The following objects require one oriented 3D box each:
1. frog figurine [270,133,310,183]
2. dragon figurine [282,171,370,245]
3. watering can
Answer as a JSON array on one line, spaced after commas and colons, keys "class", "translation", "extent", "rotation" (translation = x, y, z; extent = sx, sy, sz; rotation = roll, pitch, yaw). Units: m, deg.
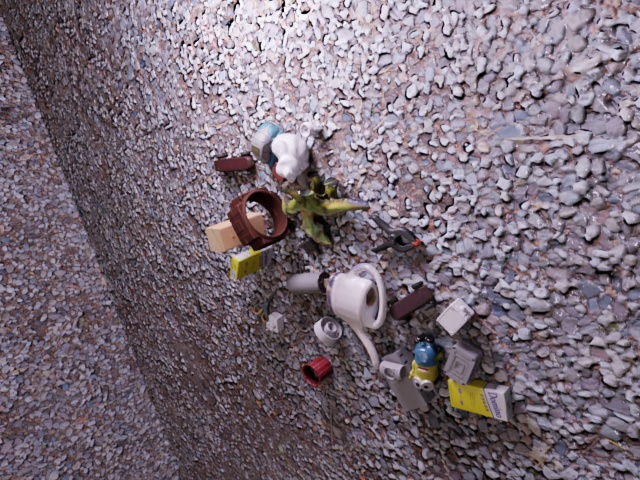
[{"class": "frog figurine", "translation": [-0.096, -0.267, 1.661], "extent": [0.121, 0.163, 0.135], "rotation": [-35, 119, 17]}, {"class": "dragon figurine", "translation": [0.005, -0.086, 1.712], "extent": [0.414, 0.124, 0.237], "rotation": [27, 142, 36]}, {"class": "watering can", "translation": [0.122, 0.239, 1.692], "extent": [0.225, 0.104, 0.344], "rotation": [12, 106, 42]}]
